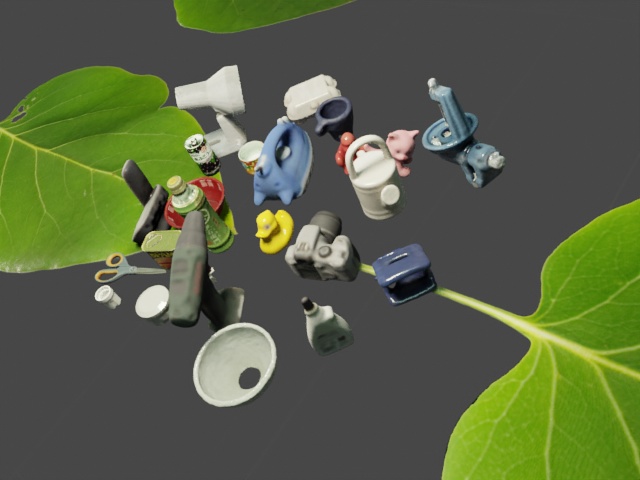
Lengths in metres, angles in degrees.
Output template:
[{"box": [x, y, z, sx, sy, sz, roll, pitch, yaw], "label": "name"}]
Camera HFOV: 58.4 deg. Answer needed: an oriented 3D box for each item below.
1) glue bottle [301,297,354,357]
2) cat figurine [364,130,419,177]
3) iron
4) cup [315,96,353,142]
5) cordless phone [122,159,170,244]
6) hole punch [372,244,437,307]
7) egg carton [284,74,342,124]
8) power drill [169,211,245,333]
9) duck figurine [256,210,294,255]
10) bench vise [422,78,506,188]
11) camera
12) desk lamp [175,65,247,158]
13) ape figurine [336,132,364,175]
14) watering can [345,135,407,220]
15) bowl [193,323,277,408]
[{"box": [0.003, 0.148, 1.023, 0.078, 0.174, 0.037, -23, 49, 5], "label": "glue bottle"}, {"box": [0.158, -0.199, 1.261, 0.127, 0.118, 0.067, -2, 54, 22], "label": "cat figurine"}, {"box": [-0.091, -0.207, 1.357, 0.118, 0.142, 0.258, 0, 55, 23], "label": "iron"}, {"box": [0.038, -0.275, 1.386, 0.091, 0.095, 0.118, 23, 66, 35], "label": "cup"}, {"box": [-0.439, -0.092, 1.387, 0.094, 0.185, 0.147, -5, 53, 20], "label": "cordless phone"}, {"box": [0.153, 0.055, 1.085, 0.108, 0.091, 0.101, -25, 49, 4], "label": "hole punch"}, {"box": [-0.019, -0.367, 1.497, 0.150, 0.070, 0.107, -21, 49, 7], "label": "egg carton"}, {"box": [-0.230, 0.086, 1.146, 0.075, 0.209, 0.229, -8, 52, 17], "label": "power drill"}, {"box": [-0.107, -0.031, 1.265, 0.077, 0.086, 0.105, 12, 60, 30], "label": "duck figurine"}, {"box": [0.292, -0.224, 1.155, 0.206, 0.220, 0.122, 22, 66, 34], "label": "bench vise"}, {"box": [0.011, 0.004, 1.179, 0.142, 0.101, 0.137, 4, 56, 25], "label": "camera"}, {"box": [-0.263, -0.328, 1.475, 0.203, 0.214, 0.117, -21, 49, 7], "label": "desk lamp"}, {"box": [0.071, -0.209, 1.323, 0.077, 0.092, 0.076, -2, 54, 22], "label": "ape figurine"}, {"box": [0.116, -0.133, 1.177, 0.101, 0.195, 0.172, -45, 51, -14], "label": "watering can"}, {"box": [-0.148, 0.246, 1.078, 0.167, 0.075, 0.167, -11, 51, 15], "label": "bowl"}]
